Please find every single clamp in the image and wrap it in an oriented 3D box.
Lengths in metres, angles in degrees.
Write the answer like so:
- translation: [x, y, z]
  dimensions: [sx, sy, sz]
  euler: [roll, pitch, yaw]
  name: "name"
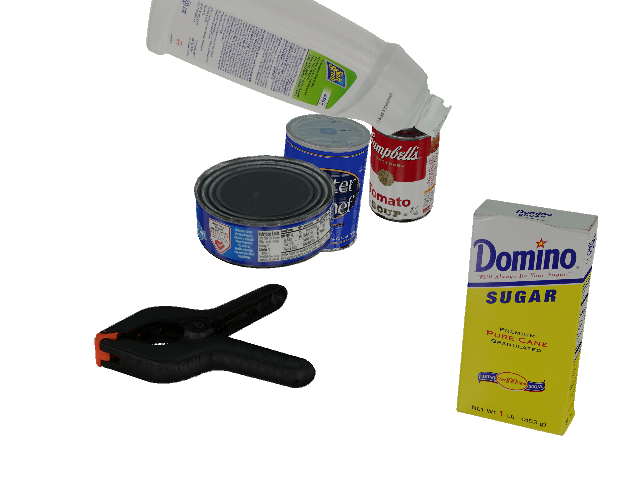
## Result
- translation: [-0.093, 0.074, 0.861]
  dimensions: [0.171, 0.039, 0.120]
  euler: [3, 27, -7]
  name: "clamp"

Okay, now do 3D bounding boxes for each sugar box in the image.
- translation: [0.164, 0.061, 0.855]
  dimensions: [0.093, 0.176, 0.048]
  euler: [9, 23, 22]
  name: "sugar box"

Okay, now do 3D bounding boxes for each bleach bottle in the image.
- translation: [-0.015, -0.147, 0.869]
  dimensions: [0.251, 0.068, 0.103]
  euler: [27, -35, 2]
  name: "bleach bottle"

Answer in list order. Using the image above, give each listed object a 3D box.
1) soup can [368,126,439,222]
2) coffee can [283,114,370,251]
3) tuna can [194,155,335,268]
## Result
- translation: [0.083, -0.078, 1.071]
  dimensions: [0.068, 0.102, 0.068]
  euler: [0, 37, 0]
  name: "soup can"
- translation: [0.002, -0.071, 1.310]
  dimensions: [0.103, 0.140, 0.103]
  euler: [5, 28, -3]
  name: "coffee can"
- translation: [-0.034, -0.018, 0.655]
  dimensions: [0.086, 0.034, 0.086]
  euler: [1, 31, -1]
  name: "tuna can"
